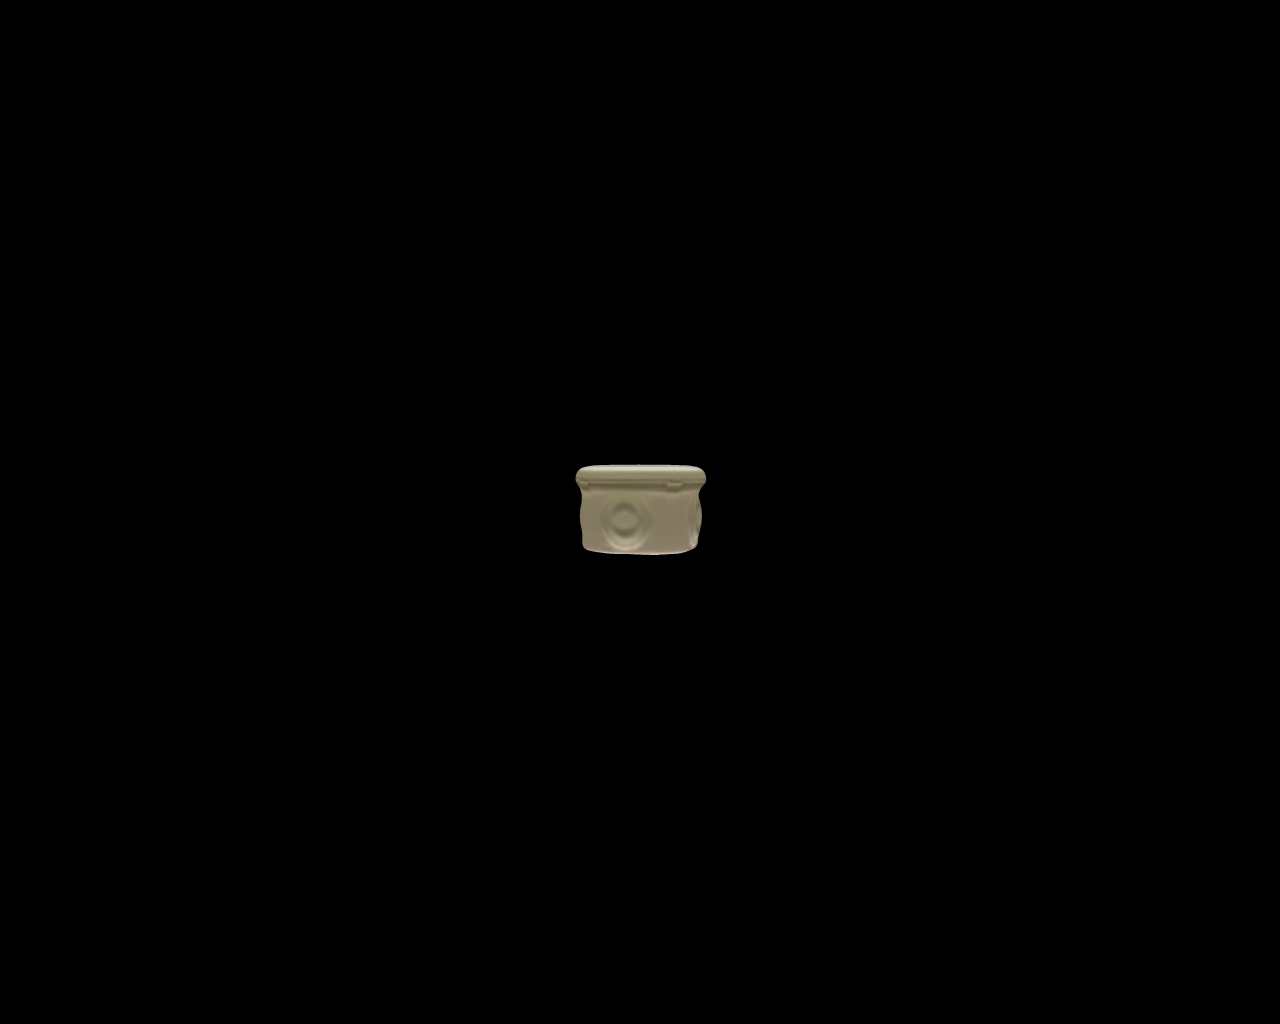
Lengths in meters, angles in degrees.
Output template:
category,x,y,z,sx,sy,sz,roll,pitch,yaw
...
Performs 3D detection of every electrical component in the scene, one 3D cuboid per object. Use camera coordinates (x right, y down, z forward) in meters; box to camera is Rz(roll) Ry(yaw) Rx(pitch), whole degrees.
category,x,y,z,sx,sy,sz,roll,pitch,yaw
electrical component,0.001,-0.003,0.650,0.080,0.051,0.080,0,4,0
